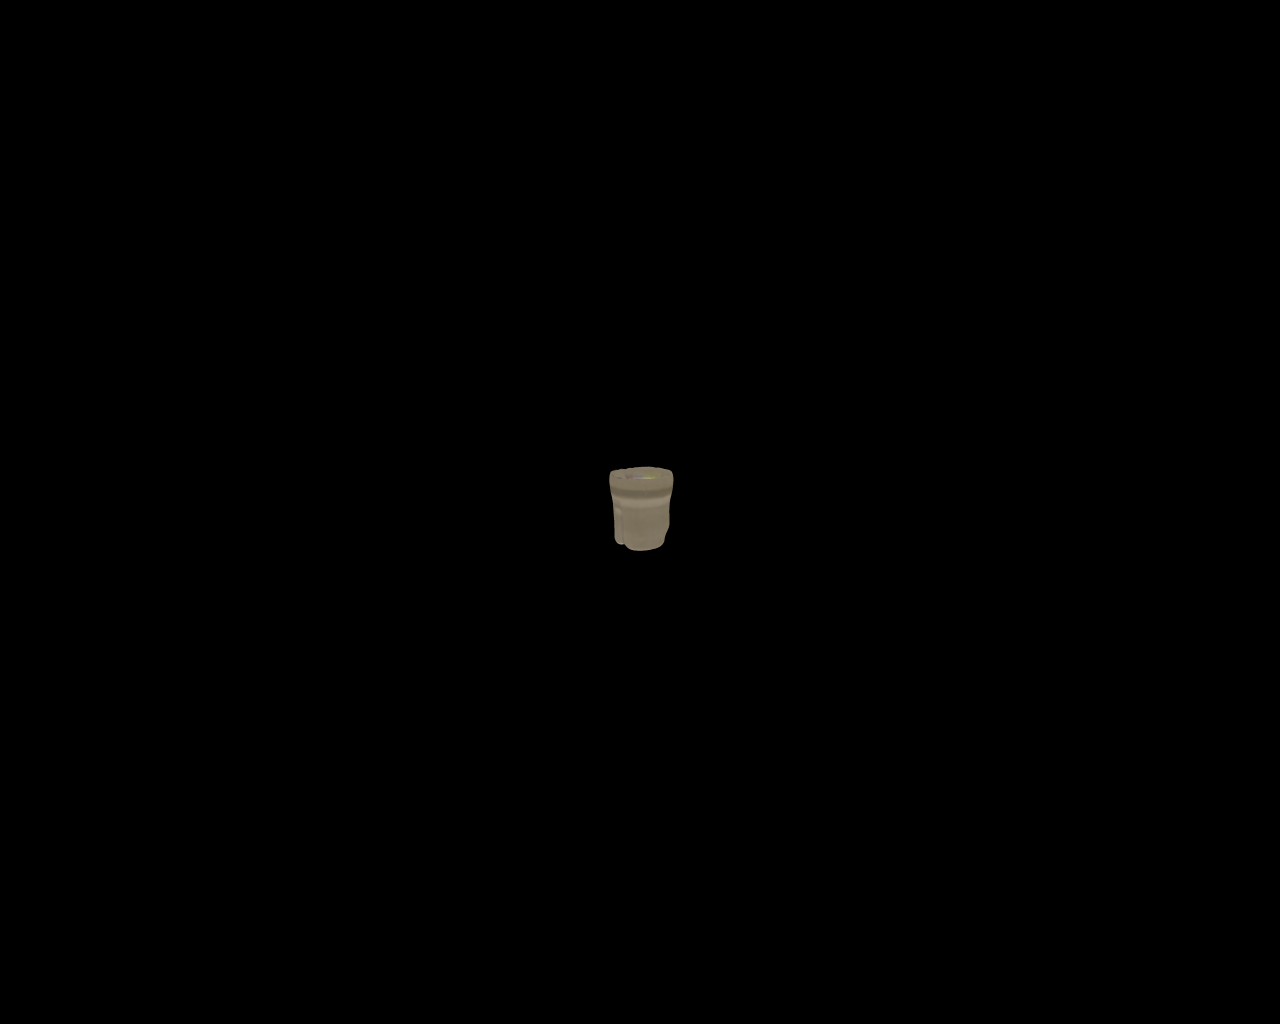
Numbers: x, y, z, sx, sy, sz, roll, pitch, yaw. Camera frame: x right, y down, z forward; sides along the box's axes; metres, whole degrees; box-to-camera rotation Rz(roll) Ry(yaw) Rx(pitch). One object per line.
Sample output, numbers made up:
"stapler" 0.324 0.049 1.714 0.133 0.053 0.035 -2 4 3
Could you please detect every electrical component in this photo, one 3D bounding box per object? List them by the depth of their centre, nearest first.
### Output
"electrical component" 0.001 -0.003 0.650 0.040 0.046 0.040 0 14 0
